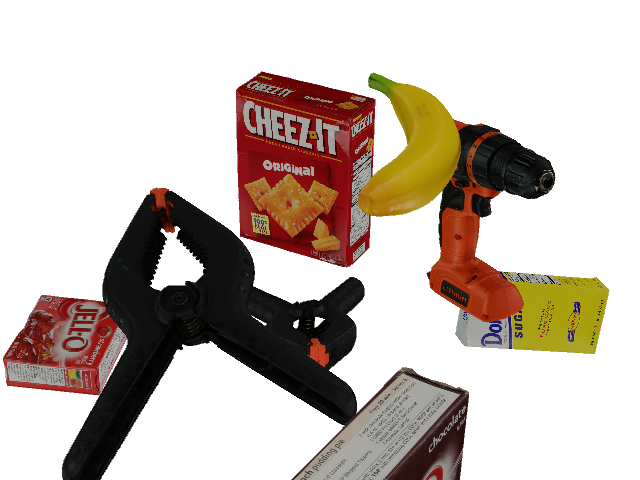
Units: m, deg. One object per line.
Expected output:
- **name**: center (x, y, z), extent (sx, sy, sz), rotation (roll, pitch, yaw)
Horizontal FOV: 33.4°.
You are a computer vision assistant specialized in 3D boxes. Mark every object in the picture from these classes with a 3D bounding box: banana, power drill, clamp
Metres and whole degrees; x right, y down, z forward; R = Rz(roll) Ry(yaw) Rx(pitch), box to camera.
- **banana**: center (0.063, -0.063, 0.742), extent (0.069, 0.037, 0.197), rotation (4, 30, 2)
- **power drill**: center (0.159, -0.019, 1.035), extent (0.057, 0.188, 0.185), rotation (-16, 27, -25)
- **clamp**: center (-0.022, 0.071, 0.939), extent (0.120, 0.039, 0.171), rotation (-7, 16, 5)
- **clamp**: center (-0.070, 0.047, 0.641), extent (0.164, 0.210, 0.036), rotation (-9, -42, 0)

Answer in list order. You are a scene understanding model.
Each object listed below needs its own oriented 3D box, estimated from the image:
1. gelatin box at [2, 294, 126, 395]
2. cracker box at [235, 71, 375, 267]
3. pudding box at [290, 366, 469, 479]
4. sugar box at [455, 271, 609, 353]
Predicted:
- **gelatin box**: center (-0.194, 0.079, 0.827), extent (0.073, 0.030, 0.089), rotation (6, 32, 5)
- **cracker box**: center (-0.021, -0.086, 1.334), extent (0.164, 0.214, 0.072), rotation (17, 36, 24)
- **pudding box**: center (0.020, 0.121, 0.453), extent (0.039, 0.090, 0.113), rotation (20, 37, 26)
- **sugar box**: center (0.265, 0.090, 1.339), extent (0.176, 0.093, 0.048), rotation (3, 19, -12)
